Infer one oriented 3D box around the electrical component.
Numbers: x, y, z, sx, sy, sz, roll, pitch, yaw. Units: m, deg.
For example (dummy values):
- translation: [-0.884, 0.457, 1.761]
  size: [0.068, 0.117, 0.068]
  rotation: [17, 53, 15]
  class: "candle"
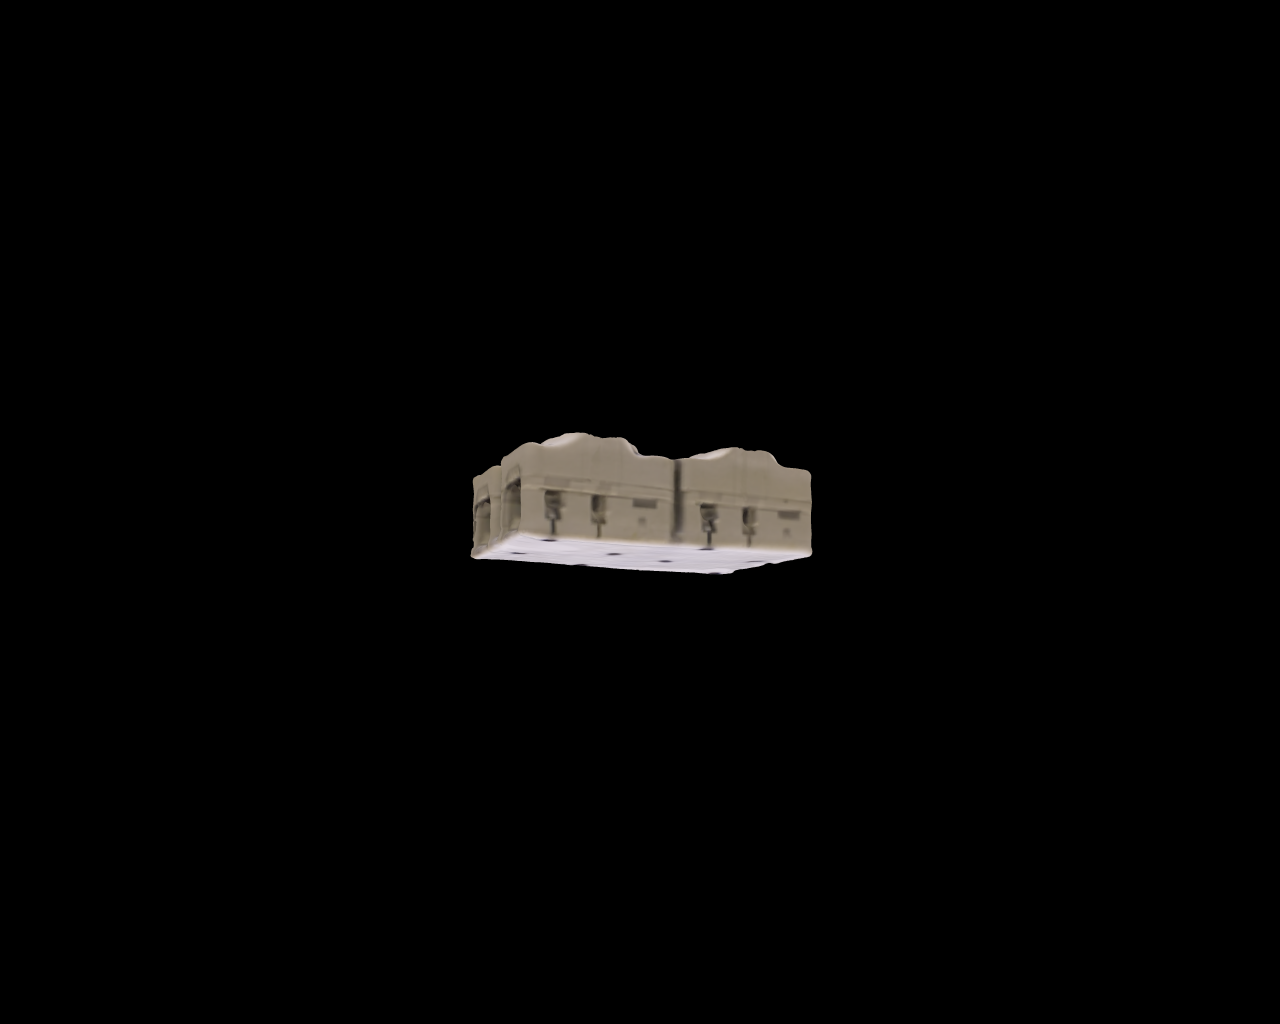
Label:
- translation: [0.001, -0.003, 0.650]
  size: [0.186, 0.060, 0.105]
  rotation: [5, -11, -24]
  class: "electrical component"
